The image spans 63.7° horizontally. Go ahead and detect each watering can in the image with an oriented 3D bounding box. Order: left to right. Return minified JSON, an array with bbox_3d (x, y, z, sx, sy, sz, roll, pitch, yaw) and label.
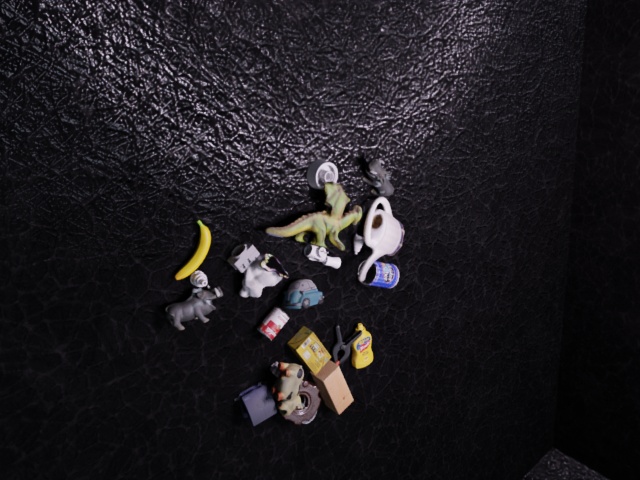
[{"bbox_3d":[0.232,0.008,2.018,0.222,0.104,0.351,26,72,-49],"label":"watering can"}]

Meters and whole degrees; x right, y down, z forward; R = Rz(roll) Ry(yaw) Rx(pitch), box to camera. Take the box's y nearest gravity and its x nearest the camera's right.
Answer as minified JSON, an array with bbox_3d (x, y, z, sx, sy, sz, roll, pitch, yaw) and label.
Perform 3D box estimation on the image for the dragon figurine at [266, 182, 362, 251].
[{"bbox_3d":[0.006,-0.092,1.826,0.408,0.123,0.242,14,93,-43],"label":"dragon figurine"}]

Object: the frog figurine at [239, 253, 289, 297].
[{"bbox_3d":[-0.205,0.126,1.748,0.157,0.125,0.136,-42,146,24],"label":"frog figurine"}]
